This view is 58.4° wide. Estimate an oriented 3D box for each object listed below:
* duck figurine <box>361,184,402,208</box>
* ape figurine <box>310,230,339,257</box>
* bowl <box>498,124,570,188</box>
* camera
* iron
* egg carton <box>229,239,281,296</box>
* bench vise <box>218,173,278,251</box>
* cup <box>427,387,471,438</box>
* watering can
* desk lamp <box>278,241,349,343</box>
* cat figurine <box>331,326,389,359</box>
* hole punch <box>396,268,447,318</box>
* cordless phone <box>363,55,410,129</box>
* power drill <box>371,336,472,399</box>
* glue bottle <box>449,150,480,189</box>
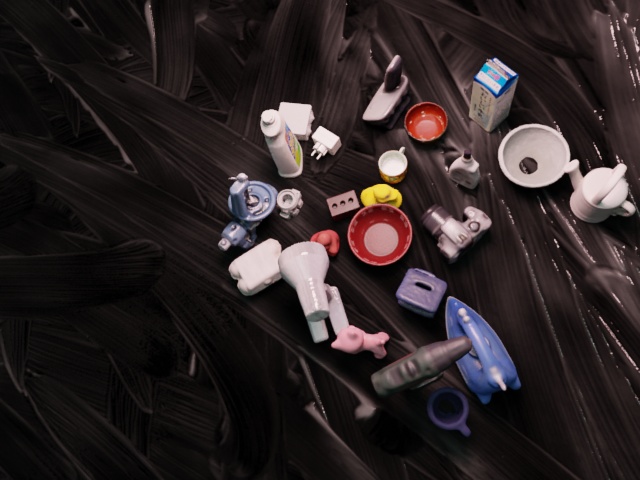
[{"bbox_3d":[0.154,-0.114,1.458,0.104,0.086,0.077,6,76,12],"label":"duck figurine"},{"bbox_3d":[0.013,0.005,1.447,0.076,0.092,0.077,-43,72,-3],"label":"ape figurine"},{"bbox_3d":[0.525,-0.198,1.420,0.167,0.075,0.167,-3,75,9],"label":"bowl"},{"bbox_3d":[0.324,-0.037,1.399,0.143,0.101,0.136,-43,72,-3],"label":"camera"},{"bbox_3d":[0.354,0.235,1.299,0.118,0.141,0.258,-27,72,2],"label":"iron"},{"bbox_3d":[-0.153,0.072,1.471,0.150,0.069,0.107,-33,72,0],"label":"egg carton"},{"bbox_3d":[-0.185,-0.069,1.435,0.121,0.220,0.207,12,78,13],"label":"bench vise"},{"bbox_3d":[0.296,0.391,1.292,0.092,0.095,0.117,-38,72,-1],"label":"cup"},{"bbox_3d":[0.641,-0.116,1.315,0.172,0.194,0.101,17,79,14],"label":"watering can"},{"bbox_3d":[-0.010,0.125,1.356,0.118,0.214,0.203,-20,72,4],"label":"desk lamp"},{"bbox_3d":[0.095,0.239,1.357,0.127,0.118,0.067,5,76,11],"label":"cat figurine"},{"bbox_3d":[0.243,0.122,1.376,0.108,0.091,0.101,22,80,15],"label":"hole punch"},{"bbox_3d":[0.169,-0.383,1.475,0.094,0.185,0.148,27,81,16],"label":"cordless phone"},{"bbox_3d":[0.226,0.281,1.274,0.229,0.209,0.075,-27,72,2],"label":"power drill"},{"bbox_3d":[0.355,-0.179,1.393,0.078,0.173,0.037,31,83,17],"label":"glue bottle"}]
